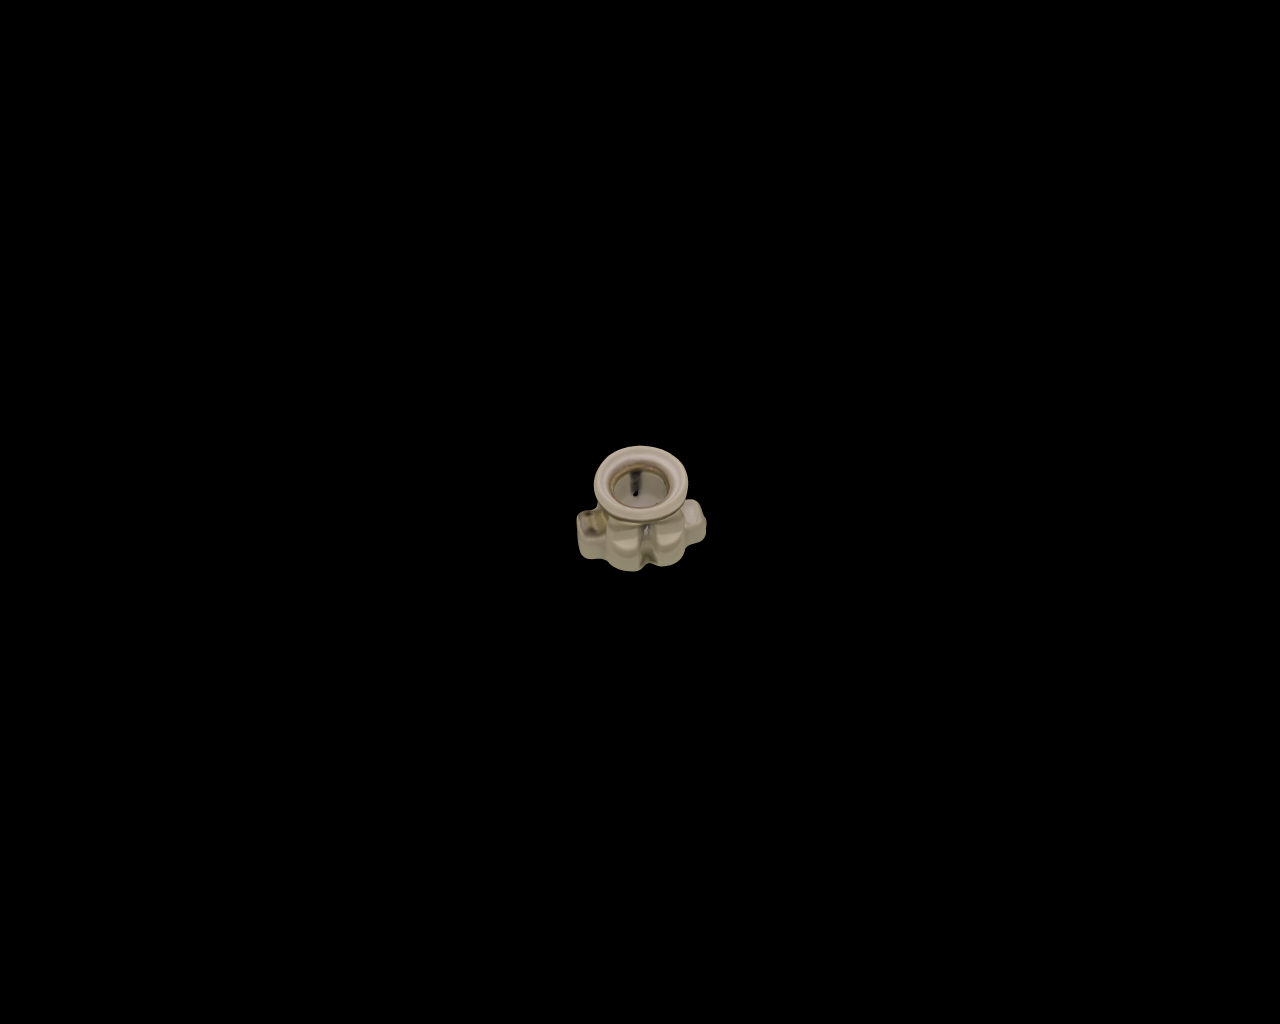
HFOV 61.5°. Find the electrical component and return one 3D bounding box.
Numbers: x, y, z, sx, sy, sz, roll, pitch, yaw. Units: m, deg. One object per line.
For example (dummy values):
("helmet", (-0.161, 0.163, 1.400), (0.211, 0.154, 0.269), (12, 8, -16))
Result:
("electrical component", (0.001, -0.003, 0.650), (0.078, 0.058, 0.056), (-7, -40, -6))
